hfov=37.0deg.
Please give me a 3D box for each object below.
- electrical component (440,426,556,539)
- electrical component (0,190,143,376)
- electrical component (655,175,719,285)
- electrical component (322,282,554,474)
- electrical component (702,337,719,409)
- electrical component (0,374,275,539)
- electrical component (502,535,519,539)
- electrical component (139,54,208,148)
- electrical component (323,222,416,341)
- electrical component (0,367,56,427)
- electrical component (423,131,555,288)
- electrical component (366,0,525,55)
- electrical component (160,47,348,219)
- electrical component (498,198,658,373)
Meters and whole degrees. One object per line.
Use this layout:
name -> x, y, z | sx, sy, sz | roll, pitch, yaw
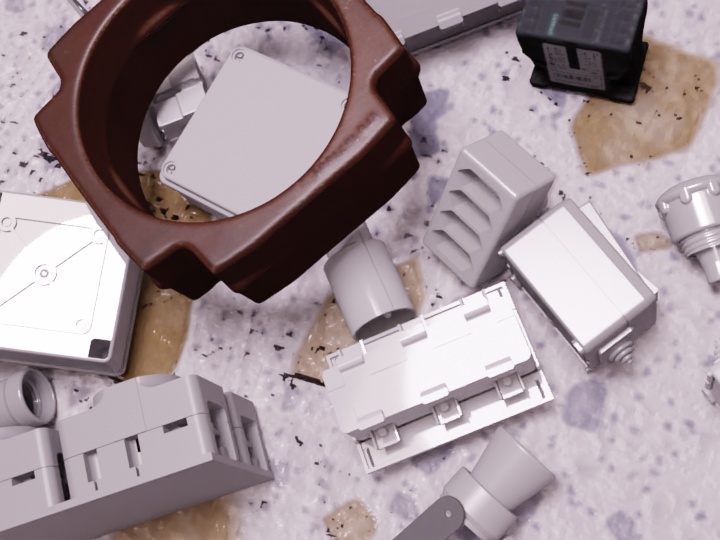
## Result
electrical component -> 0.080, 0.126, 0.629 | 0.045, 0.045, 0.055 | 43, 89, 22
electrical component -> -0.206, 0.009, 0.721 | 0.109, 0.056, 0.108 | 7, 75, -1
electrical component -> 0.207, -0.023, 0.641 | 0.048, 0.048, 0.062 | -17, 77, 10
electrical component -> 0.044, 0.062, 0.648 | 0.121, 0.063, 0.078 | -23, 69, 7
electrical component -> 0.236, 0.071, 0.595 | 0.061, 0.061, 0.096 | -35, 68, 3
electrical component -> -0.162, 0.123, 0.663 | 0.186, 0.105, 0.060 | -20, 70, 9
electrical component -> 0.100, 0.183, 0.608 | 0.062, 0.048, 0.048 | 22, 80, 13
electrical component -> -0.134, -0.115, 0.760 | 0.055, 0.048, 0.066 | -21, 70, 0
electrical component -> 0.000, 0.000, 0.690 | 0.043, 0.043, 0.081 | -26, 69, 6
electrical component -> -0.237, 0.091, 0.729 | 0.046, 0.040, 0.040 | -20, 70, 15
electrical component -> 0.091, -0.043, 0.667 | 0.076, 0.083, 0.047 | -28, 62, -36
electrical component -> 0.052, -0.189, 0.715 | 0.121, 0.063, 0.078 | -20, 111, 9
electrical component -> -0.059, -0.078, 0.722 | 0.109, 0.056, 0.108 | 27, 82, 21
electrical component -> 0.137, 0.012, 0.639 | 0.061, 0.061, 0.096 | -38, 68, 2
